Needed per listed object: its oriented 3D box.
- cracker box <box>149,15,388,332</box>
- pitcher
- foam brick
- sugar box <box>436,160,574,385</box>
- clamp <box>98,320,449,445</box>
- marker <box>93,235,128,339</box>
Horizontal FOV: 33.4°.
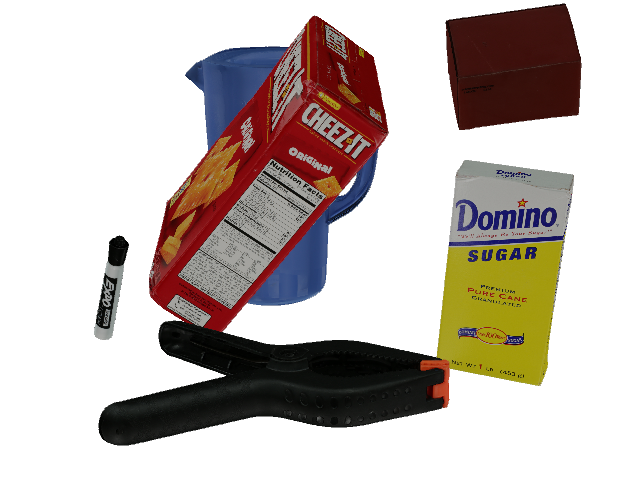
[{"bbox_3d":[-0.044,-0.053,0.827,0.072,0.214,0.164,33,23,-18],"label":"cracker box"},{"bbox_3d":[-0.037,-0.064,1.039,0.144,0.243,0.149,-13,22,-33],"label":"pitcher"},{"bbox_3d":[0.121,-0.110,0.675,0.078,0.051,0.053,-6,-35,5],"label":"foam brick"},{"bbox_3d":[0.151,0.027,0.884,0.093,0.176,0.048,9,25,15],"label":"sugar box"},{"bbox_3d":[-0.025,0.085,0.684,0.210,0.036,0.164,-1,16,-2],"label":"clamp"},{"bbox_3d":[-0.205,0.047,1.049,0.020,0.121,0.020,12,33,-8],"label":"marker"}]
